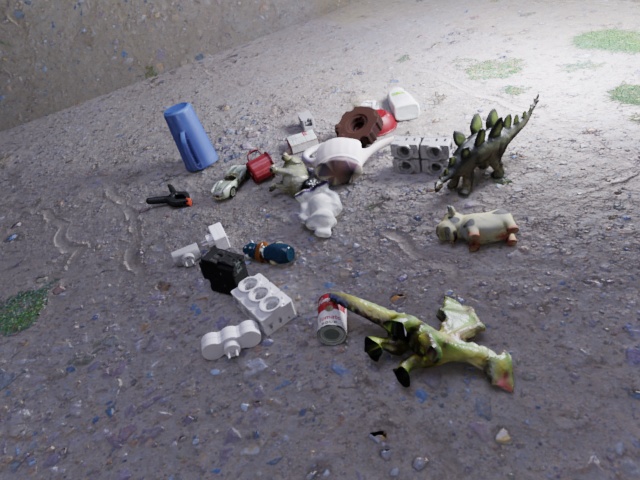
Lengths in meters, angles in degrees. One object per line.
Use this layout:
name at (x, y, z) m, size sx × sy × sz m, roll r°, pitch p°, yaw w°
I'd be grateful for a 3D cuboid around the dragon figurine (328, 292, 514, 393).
dragon figurine at (0.226, 0.184, 1.091) m, size 0.244 × 0.120 × 0.416 m, roll -12°, pitch 34°, yaw -34°

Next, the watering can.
watering can at (0.106, -0.283, 1.731) m, size 0.347 × 0.101 × 0.230 m, roll -6°, pitch 38°, yaw 7°

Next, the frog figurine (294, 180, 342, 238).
frog figurine at (0.005, -0.076, 1.516) m, size 0.138 × 0.120 × 0.162 m, roll -17°, pitch 71°, yaw -18°
